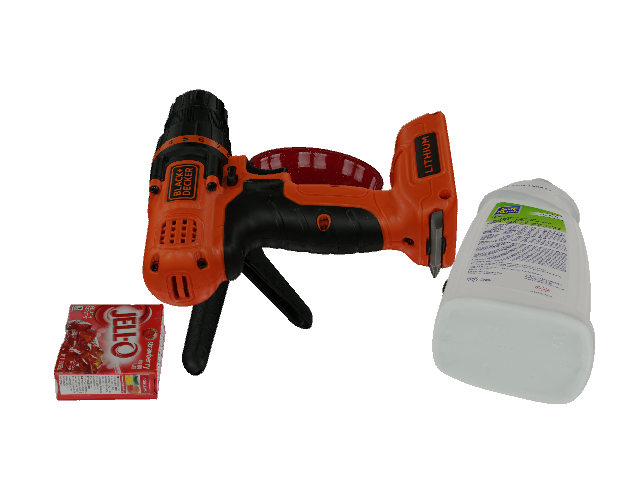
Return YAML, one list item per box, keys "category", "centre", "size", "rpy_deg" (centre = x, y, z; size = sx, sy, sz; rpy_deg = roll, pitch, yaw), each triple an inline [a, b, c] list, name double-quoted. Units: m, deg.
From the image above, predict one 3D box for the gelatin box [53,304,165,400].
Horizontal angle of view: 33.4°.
- category: "gelatin box"
  centre: [-0.156, 0.081, 0.799]
  size: [0.073, 0.030, 0.089]
  rpy_deg: [0, 31, -3]

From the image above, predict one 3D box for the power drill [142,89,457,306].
- category: "power drill"
  centre: [-0.013, -0.037, 0.662]
  size: [0.187, 0.057, 0.184]
  rpy_deg: [-4, 44, 3]

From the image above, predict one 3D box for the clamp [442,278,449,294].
- category: "clamp"
  centre: [0.179, 0.012, 0.950]
  size: [0.120, 0.039, 0.171]
  rpy_deg: [1, 25, 16]

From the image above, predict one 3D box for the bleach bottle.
- category: "bleach bottle"
  centre: [0.150, 0.016, 0.759]
  size: [0.103, 0.068, 0.250]
  rpy_deg: [12, 28, 13]

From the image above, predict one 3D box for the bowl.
- category: "bowl"
  centre: [-0.010, -0.055, 1.248]
  size: [0.162, 0.055, 0.162]
  rpy_deg: [6, 27, -3]

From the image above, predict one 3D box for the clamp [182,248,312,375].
- category: "clamp"
  centre: [-0.078, 0.011, 1.014]
  size: [0.036, 0.210, 0.164]
  rpy_deg: [-8, 0, 42]
